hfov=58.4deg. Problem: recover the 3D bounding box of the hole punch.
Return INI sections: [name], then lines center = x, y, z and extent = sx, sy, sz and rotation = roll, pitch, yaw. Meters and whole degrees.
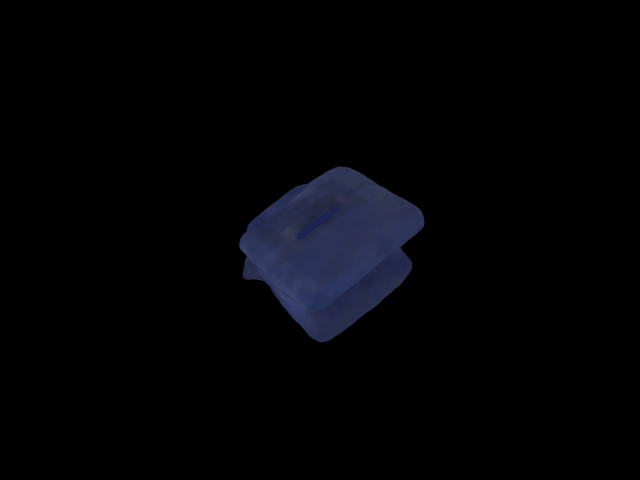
[hole punch]
center = 0.004, 0.001, 0.400
extent = 0.109, 0.091, 0.101
rotation = -38, 70, -16
